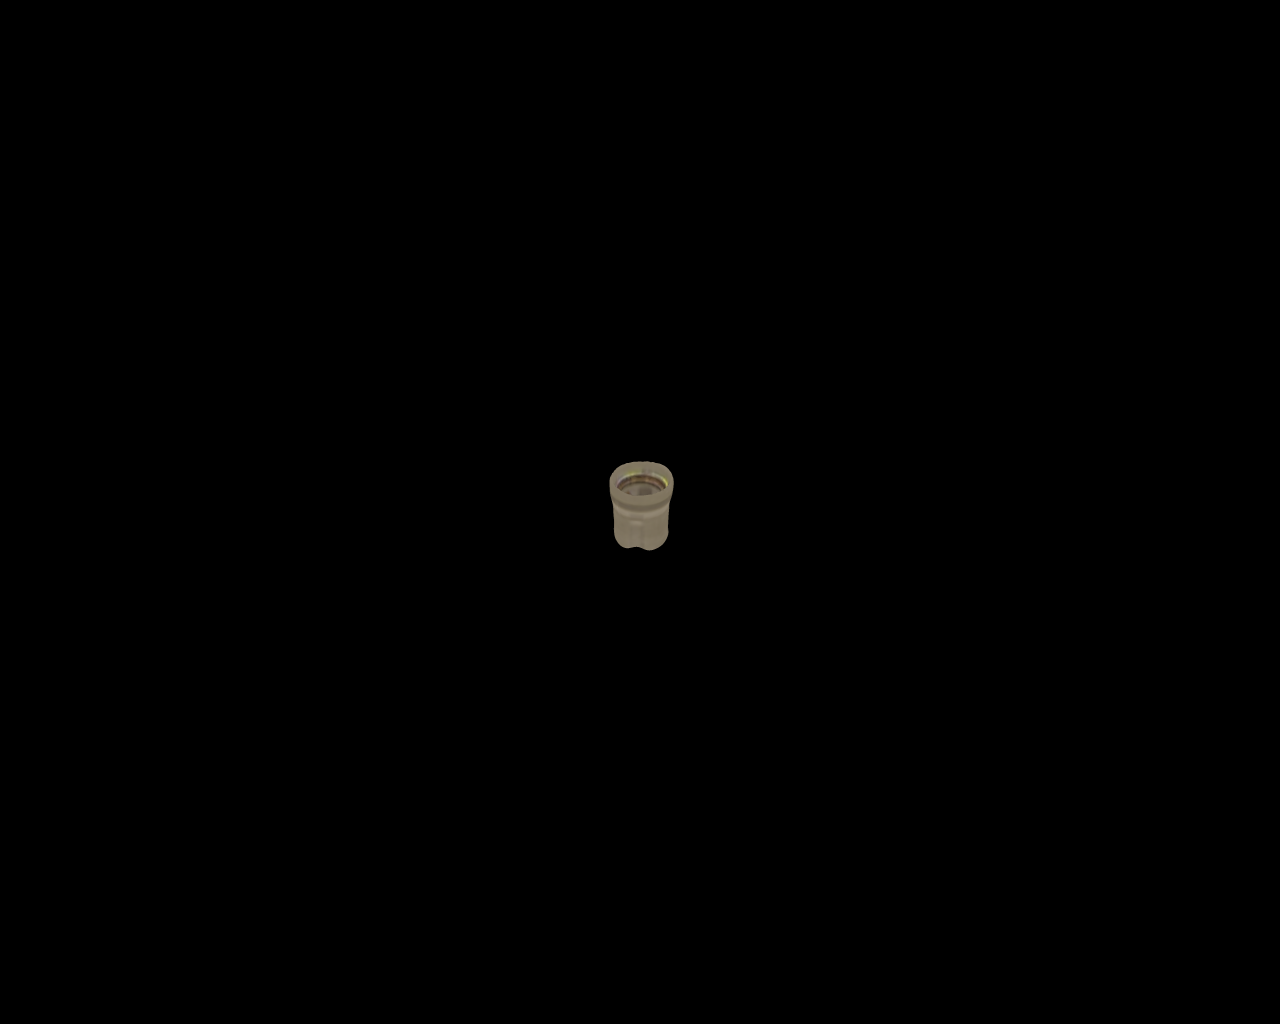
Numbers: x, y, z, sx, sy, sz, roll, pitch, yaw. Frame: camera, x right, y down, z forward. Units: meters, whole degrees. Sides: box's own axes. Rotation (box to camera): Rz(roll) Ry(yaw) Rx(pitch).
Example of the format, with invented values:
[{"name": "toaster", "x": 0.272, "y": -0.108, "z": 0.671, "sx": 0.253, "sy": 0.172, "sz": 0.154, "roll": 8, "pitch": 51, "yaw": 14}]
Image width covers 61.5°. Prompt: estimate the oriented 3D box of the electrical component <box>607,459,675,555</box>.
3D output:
[{"name": "electrical component", "x": 0.001, "y": -0.003, "z": 0.650, "sx": 0.040, "sy": 0.046, "sz": 0.040, "roll": 0, "pitch": 35, "yaw": 0}]
